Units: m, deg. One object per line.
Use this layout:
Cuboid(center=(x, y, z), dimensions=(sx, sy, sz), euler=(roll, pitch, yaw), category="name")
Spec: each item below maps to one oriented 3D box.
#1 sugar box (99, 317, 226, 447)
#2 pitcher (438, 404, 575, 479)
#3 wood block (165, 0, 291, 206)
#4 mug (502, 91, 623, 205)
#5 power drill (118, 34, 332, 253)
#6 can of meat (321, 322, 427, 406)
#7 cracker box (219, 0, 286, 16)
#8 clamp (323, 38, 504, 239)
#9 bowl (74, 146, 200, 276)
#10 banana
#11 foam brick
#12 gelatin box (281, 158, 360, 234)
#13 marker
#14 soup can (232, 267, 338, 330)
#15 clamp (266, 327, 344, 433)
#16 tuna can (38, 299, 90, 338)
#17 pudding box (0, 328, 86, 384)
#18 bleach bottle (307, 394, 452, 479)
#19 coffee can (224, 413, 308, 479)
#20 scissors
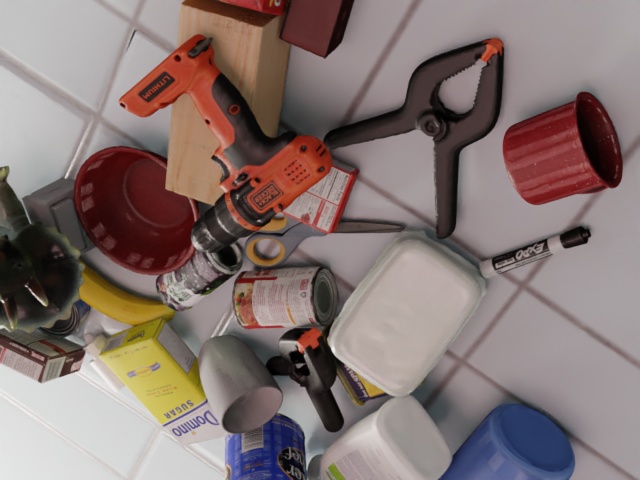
Cuboid(center=(-0.183, 0.180, 1.325), dimensions=(0.093, 0.048, 0.176), euler=(-19, 119, 31), category="sugar box")
Cuboid(center=(0.191, 0.303, 1.211), dimensions=(0.145, 0.149, 0.243), euler=(40, 124, 17), category="pitcher")
Cuboid(center=(-0.094, -0.146, 1.094), dimensions=(0.090, 0.090, 0.206), euler=(19, 124, 13), category="wood block")
Cuboid(center=(0.231, -0.076, 1.001), dimensions=(0.082, 0.093, 0.117), euler=(-19, 144, 36), category="mug")
Cuboid(center=(-0.105, -0.090, 1.040), dimensions=(0.185, 0.057, 0.187), euler=(-35, 104, 30), category="power drill")
Cuboid(center=(0.062, 0.128, 1.201), dimensions=(0.084, 0.057, 0.102), euler=(-21, 107, 30), category="can of meat")
Cuboid(center=(-0.121, -0.315, 0.994), dimensions=(0.214, 0.072, 0.164), euler=(18, 102, 13), category="cracker box")
Cuboid(center=(0.104, -0.119, 1.055), dimensions=(0.164, 0.036, 0.210), euler=(32, 123, 5), category="clamp")
Cuboid(center=(-0.198, -0.042, 1.220), dimensions=(0.162, 0.055, 0.162), euler=(11, 121, 18), category="bowl")
Cuboid(center=(-0.257, 0.062, 1.320), dimensions=(0.198, 0.037, 0.070), euler=(22, 107, 10), category="banana")
Cuboid(center=(0.001, -0.227, 1.031), dimensions=(0.051, 0.053, 0.078), euler=(25, 126, 9), category="foam brick")
Cuboid(center=(-0.012, -0.058, 1.138), dimensions=(0.089, 0.030, 0.073), euler=(25, 111, 9), category="gelatin box")
Cuboid(center=(0.219, 0.012, 1.090), dimensions=(0.121, 0.020, 0.020), euler=(-23, 107, 32), category="marker")
Cuboid(center=(-0.039, 0.066, 1.205), dimensions=(0.102, 0.068, 0.068), euler=(-4, 116, 24), category="soup can")
Cuboid(center=(-0.009, 0.155, 1.209), dimensions=(0.120, 0.039, 0.171), euler=(39, 157, 10), category="clamp")
Cuboid(center=(-0.337, 0.080, 1.364), dimensions=(0.086, 0.033, 0.086), euler=(11, 121, 18), category="tuna can")
Cuboid(center=(-0.362, 0.142, 1.362), dimensions=(0.090, 0.113, 0.039), euler=(22, 94, 11), category="pudding box")
Cuboid(center=(0.047, 0.260, 1.251), dimensions=(0.102, 0.068, 0.251), euler=(54, 144, 1), category="bleach bottle")
Cuboid(center=(-0.064, 0.292, 1.280), dimensions=(0.102, 0.140, 0.103), euler=(-2, 125, -3), category="coffee can")
Cuboid(center=(-0.008, 0.001, 1.184), dimensions=(0.202, 0.016, 0.096), euler=(15, 120, 16), category="scissors")
